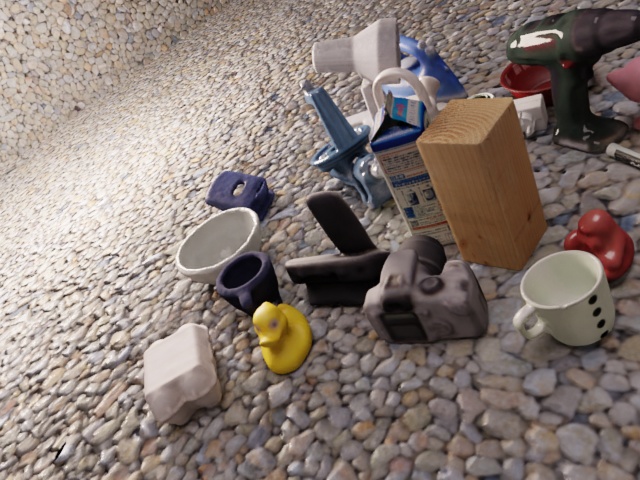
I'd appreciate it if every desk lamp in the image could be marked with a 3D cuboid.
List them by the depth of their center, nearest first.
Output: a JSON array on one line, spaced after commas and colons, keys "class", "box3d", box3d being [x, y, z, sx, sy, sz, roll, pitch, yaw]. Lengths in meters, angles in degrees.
[{"class": "desk lamp", "box3d": [0.087, -0.309, 1.124, 0.202, 0.214, 0.118, -14, 37, 22]}]

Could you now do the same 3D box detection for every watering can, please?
[{"class": "watering can", "box3d": [0.152, -0.206, 0.962, 0.100, 0.194, 0.173, -12, 38, 25]}]

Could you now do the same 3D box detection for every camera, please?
[{"class": "camera", "box3d": [0.135, 0.049, 0.732, 0.142, 0.101, 0.137, -9, 40, 28]}]

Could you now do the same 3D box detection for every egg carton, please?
[{"class": "egg carton", "box3d": [-0.198, 0.190, 0.826, 0.107, 0.070, 0.150, -31, 34, -1]}]

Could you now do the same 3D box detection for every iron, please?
[{"class": "iron", "box3d": [0.189, -0.363, 1.181, 0.119, 0.142, 0.257, -42, 36, -17]}]

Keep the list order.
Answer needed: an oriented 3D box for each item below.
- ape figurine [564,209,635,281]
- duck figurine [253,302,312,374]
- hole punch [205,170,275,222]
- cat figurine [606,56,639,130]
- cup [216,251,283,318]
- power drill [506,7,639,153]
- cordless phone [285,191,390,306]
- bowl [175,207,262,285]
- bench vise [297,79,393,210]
[{"class": "ape figurine", "box3d": [0.321, 0.002, 0.662, 0.076, 0.092, 0.077, -23, 35, 11]}, {"class": "duck figurine", "box3d": [-0.060, 0.122, 0.797, 0.077, 0.086, 0.104, -17, 36, 18]}, {"class": "hole punch", "box3d": [-0.156, -0.087, 1.130, 0.100, 0.091, 0.109, -8, 40, 29]}, {"class": "cat figurine", "box3d": [0.475, -0.213, 0.800, 0.067, 0.118, 0.127, -42, 36, -16]}, {"class": "cup", "box3d": [-0.095, 0.086, 0.860, 0.091, 0.095, 0.117, -27, 34, 5]}, {"class": "power drill", "box3d": [0.374, -0.233, 0.818, 0.076, 0.209, 0.228, -39, 35, -12]}, {"class": "cordless phone", "box3d": [0.007, 0.003, 0.810, 0.147, 0.185, 0.094, -9, 40, 28]}, {"class": "bowl", "box3d": [-0.166, 0.023, 1.011, 0.167, 0.075, 0.167, -20, 36, 15]}, {"class": "bench vise", "box3d": [0.053, -0.172, 0.968, 0.206, 0.220, 0.122, 15, 55, 46]}]
